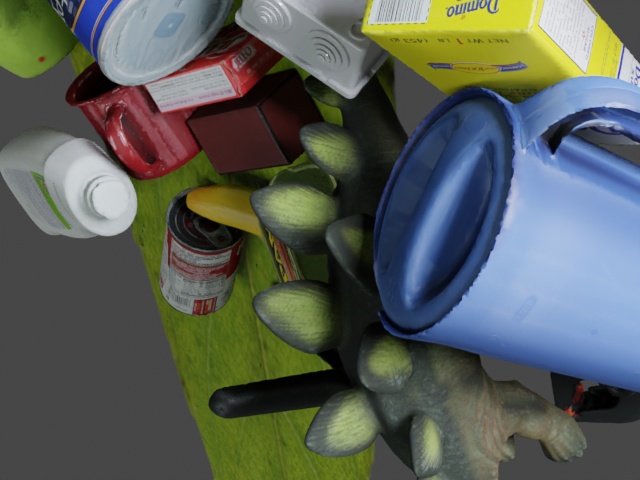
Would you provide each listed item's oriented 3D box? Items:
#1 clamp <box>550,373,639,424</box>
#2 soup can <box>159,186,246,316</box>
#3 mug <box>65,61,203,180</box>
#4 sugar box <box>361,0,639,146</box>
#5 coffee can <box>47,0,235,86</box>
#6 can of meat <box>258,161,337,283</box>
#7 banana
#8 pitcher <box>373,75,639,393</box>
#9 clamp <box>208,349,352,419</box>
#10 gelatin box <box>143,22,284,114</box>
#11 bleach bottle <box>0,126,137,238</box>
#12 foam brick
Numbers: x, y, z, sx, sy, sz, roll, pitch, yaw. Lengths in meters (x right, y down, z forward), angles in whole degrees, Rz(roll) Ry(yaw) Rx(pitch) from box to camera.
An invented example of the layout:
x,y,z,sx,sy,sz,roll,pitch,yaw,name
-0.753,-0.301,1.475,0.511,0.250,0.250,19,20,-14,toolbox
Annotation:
x,y,z,sx,sy,sz,roll,pitch,yaw,name
0.206,0.080,0.742,0.120,0.039,0.172,43,143,-3,clamp
-0.102,0.011,0.916,0.068,0.068,0.102,32,143,11,soup can
-0.132,-0.093,0.803,0.093,0.117,0.081,-22,121,17,mug
0.106,-0.095,0.565,0.093,0.048,0.176,8,170,35,sugar box
-0.136,-0.184,0.686,0.140,0.102,0.103,50,146,16,coffee can
-0.005,0.001,0.783,0.084,0.057,0.102,112,138,-75,can of meat
-0.017,0.010,0.847,0.198,0.069,0.037,43,175,6,banana
0.163,0.012,0.574,0.242,0.145,0.149,18,178,-22,pitcher
0.026,0.104,0.878,0.210,0.164,0.036,10,124,2,clamp
-0.069,-0.124,0.744,0.089,0.073,0.030,-6,123,44,gelatin box
-0.198,-0.040,0.874,0.102,0.068,0.251,57,163,-21,bleach bottle
-0.047,-0.085,0.782,0.078,0.053,0.051,-4,125,44,foam brick
